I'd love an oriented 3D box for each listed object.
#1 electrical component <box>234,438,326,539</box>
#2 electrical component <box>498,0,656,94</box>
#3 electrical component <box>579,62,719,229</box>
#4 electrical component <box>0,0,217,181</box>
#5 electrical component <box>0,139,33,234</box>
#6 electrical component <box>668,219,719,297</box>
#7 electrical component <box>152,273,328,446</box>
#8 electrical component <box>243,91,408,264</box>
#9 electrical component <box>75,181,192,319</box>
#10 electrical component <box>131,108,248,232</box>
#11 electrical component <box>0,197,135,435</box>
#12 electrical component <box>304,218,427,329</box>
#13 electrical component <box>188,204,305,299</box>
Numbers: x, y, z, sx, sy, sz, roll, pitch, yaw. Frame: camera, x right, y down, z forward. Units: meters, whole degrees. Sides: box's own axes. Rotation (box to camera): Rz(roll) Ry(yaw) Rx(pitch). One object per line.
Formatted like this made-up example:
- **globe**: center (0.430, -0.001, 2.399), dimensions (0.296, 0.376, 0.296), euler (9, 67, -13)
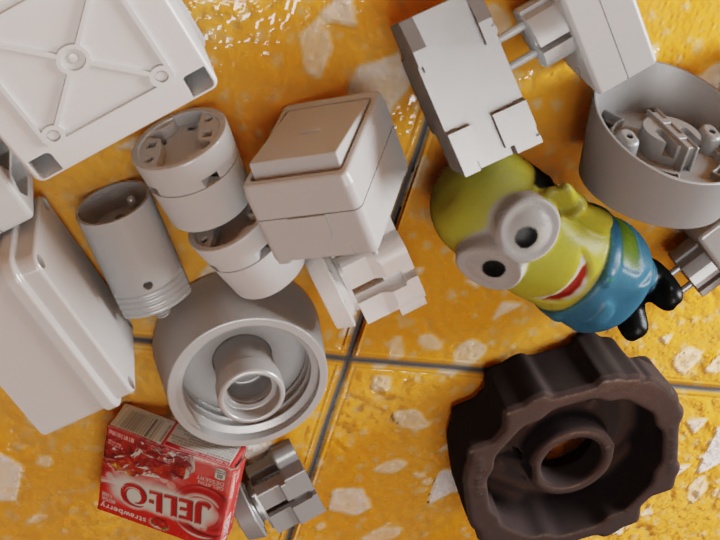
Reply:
- **electrical component**: center (-0.061, 0.154, 0.740), dimensions (0.055, 0.048, 0.066), euler (-27, 125, -7)
- **electrical component**: center (0.111, -0.138, 0.598), dimensions (0.076, 0.047, 0.083), euler (-30, 125, 4)
- **electrical component**: center (0.179, -0.072, 0.634), dimensions (0.099, 0.099, 0.064), euler (-1, 129, -16)
- **electrical component**: center (-0.143, -0.116, 0.523), dimensions (0.109, 0.056, 0.108), euler (-28, 135, 3)
- **electrical component**: center (-0.224, -0.052, 0.555), dimensions (0.076, 0.047, 0.083), euler (-27, 125, 1)
- **electrical component**: center (0.233, -0.008, 0.719), dimensions (0.076, 0.047, 0.083), euler (-39, 124, 10)
- **electrical component**: center (-0.072, 0.060, 0.666), dimensions (0.108, 0.060, 0.108), euler (-8, 124, -12)
- **electrical component**: center (-0.016, -0.058, 0.589), dimensions (0.062, 0.096, 0.061), euler (-5, 129, 23)
- **electrical component**: center (-0.127, -0.006, 0.617), dimensions (0.043, 0.043, 0.081), euler (-20, 125, -3)
- **electrical component**: center (-0.090, -0.054, 0.590), dimensions (0.055, 0.055, 0.047), euler (-23, 129, -1)
- **electrical component**: center (-0.177, 0.025, 0.601), dimensions (0.057, 0.078, 0.113), euler (-24, 126, 4)
- **electrical component**: center (0.000, 0.000, 0.650), dimensions (0.057, 0.058, 0.078), euler (-26, 126, -2)
- **electrical component**: center (-0.064, -0.016, 0.623), dimensions (0.055, 0.055, 0.047), euler (-31, 129, 5)
